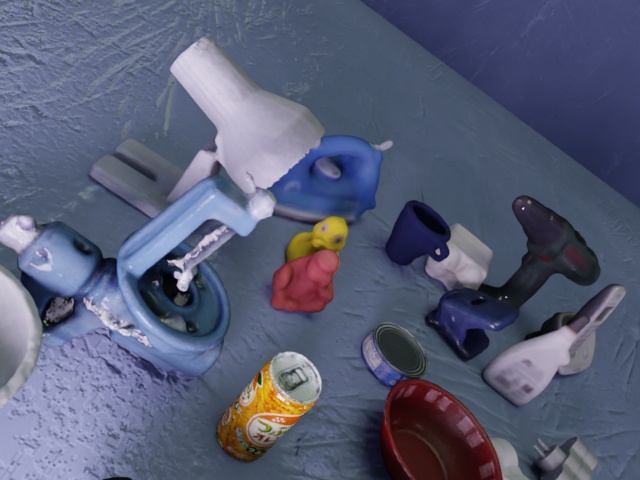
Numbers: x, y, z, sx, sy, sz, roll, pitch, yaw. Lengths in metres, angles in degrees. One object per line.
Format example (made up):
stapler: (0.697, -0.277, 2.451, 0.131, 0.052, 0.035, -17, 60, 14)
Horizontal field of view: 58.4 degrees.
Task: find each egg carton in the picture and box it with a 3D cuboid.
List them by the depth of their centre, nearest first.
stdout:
egg carton: (0.247, 0.035, 1.016, 0.107, 0.069, 0.150, 40, 30, 2)

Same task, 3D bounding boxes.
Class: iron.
iron: (0.004, -0.110, 0.879, 0.259, 0.141, 0.118, -3, 50, -48)

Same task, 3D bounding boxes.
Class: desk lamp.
desk lamp: (-0.128, -0.111, 0.670, 0.203, 0.213, 0.118, 33, 31, -9)

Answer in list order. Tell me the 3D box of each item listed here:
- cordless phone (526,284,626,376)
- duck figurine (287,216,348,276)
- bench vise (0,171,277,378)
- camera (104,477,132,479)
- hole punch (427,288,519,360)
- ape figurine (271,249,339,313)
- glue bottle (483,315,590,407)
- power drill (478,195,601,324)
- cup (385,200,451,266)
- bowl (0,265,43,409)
cordless phone: (0.466, 0.147, 0.985, 0.148, 0.185, 0.094, 3, 45, -45)
duck figurine: (0.007, 0.003, 0.787, 0.077, 0.086, 0.105, 39, 30, 2)
bench vise: (-0.144, 0.023, 0.468, 0.208, 0.219, 0.121, 14, 38, -36)
camera: (-0.107, 0.219, 0.365, 0.144, 0.100, 0.136, 0, 47, -47)
hole punch: (0.235, 0.114, 0.877, 0.101, 0.091, 0.109, 50, 32, 19)
ape figurine: (-0.011, 0.046, 0.705, 0.078, 0.092, 0.076, 38, 30, 0)
glue bottle: (0.316, 0.164, 0.816, 0.078, 0.173, 0.037, 39, 30, 2)
power drill: (0.358, 0.043, 0.985, 0.230, 0.208, 0.075, 24, 33, -23)
cup: (0.157, 0.007, 0.933, 0.092, 0.095, 0.117, 10, 41, -39)
bowl: (-0.286, 0.077, 0.388, 0.168, 0.074, 0.167, 27, 32, -19)
